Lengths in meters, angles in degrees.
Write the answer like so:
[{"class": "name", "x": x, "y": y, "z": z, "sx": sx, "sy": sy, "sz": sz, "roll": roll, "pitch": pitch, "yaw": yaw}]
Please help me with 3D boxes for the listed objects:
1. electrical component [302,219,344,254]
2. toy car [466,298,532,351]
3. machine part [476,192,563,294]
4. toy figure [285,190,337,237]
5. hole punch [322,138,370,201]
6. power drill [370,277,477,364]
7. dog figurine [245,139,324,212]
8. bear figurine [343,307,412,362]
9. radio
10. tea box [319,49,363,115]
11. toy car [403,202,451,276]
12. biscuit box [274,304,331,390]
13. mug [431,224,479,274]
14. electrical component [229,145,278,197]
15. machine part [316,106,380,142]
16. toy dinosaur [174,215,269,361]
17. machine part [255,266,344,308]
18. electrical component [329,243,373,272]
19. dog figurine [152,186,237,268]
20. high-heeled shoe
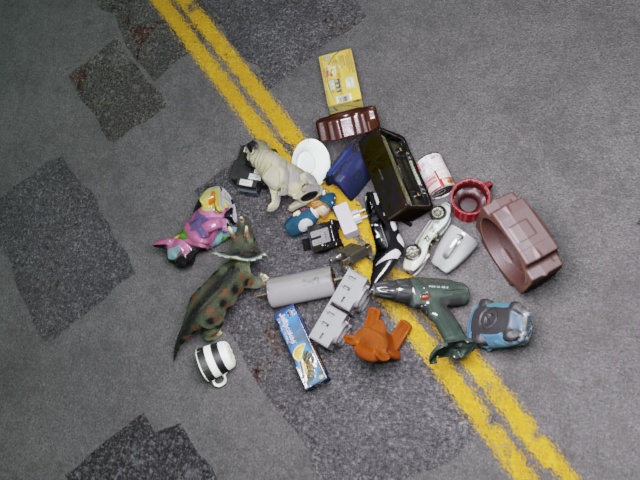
[{"class": "electrical component", "x": -0.003, "y": -0.004, "z": 1.362, "sx": 0.119, "sy": 0.047, "sz": 0.075, "roll": -13, "pitch": 80, "yaw": 28}, {"class": "toy car", "x": 0.416, "y": 0.194, "z": 1.203, "sx": 0.103, "sy": 0.162, "sz": 0.109, "roll": 28, "pitch": 67, "yaw": -27}, {"class": "machine part", "x": 0.444, "y": 0.007, "z": 1.208, "sx": 0.087, "sy": 0.201, "sz": 0.201, "roll": -28, "pitch": 69, "yaw": -2}, {"class": "toy figure", "x": -0.019, "y": -0.067, "z": 1.395, "sx": 0.154, "sy": 0.064, "sz": 0.058, "roll": -35, "pitch": 65, "yaw": 11}, {"class": "hole punch", "x": 0.077, "y": -0.174, "z": 1.391, "sx": 0.092, "sy": 0.115, "sz": 0.142, "roll": 39, "pitch": 84, "yaw": 11}, {"class": "power drill", "x": 0.246, "y": 0.172, "z": 1.212, "sx": 0.232, "sy": 0.085, "sz": 0.207, "roll": -3, "pitch": 43, "yaw": -17}, {"class": "dog figurine", "x": -0.094, "y": -0.184, "z": 1.399, "sx": 0.121, "sy": 0.172, "sz": 0.190, "roll": -42, "pitch": 61, "yaw": 40}, {"class": "bear figurine", "x": 0.129, "y": 0.213, "z": 1.211, "sx": 0.120, "sy": 0.195, "sz": 0.132, "roll": 21, "pitch": 77, "yaw": 20}, {"class": "radio", "x": 0.190, "y": -0.159, "z": 1.337, "sx": 0.073, "sy": 0.131, "sz": 0.229, "roll": -32, "pitch": 67, "yaw": 38}, {"class": "tea box", "x": 0.059, "y": -0.435, "z": 1.497, "sx": 0.098, "sy": 0.068, "sz": 0.169, "roll": -10, "pitch": 70, "yaw": 8}, {"class": "toy car", "x": 0.266, "y": -0.004, "z": 1.315, "sx": 0.056, "sy": 0.073, "sz": 0.201, "roll": 32, "pitch": 82, "yaw": 20}, {"class": "biscuit box", "x": -0.045, "y": 0.258, "z": 1.302, "sx": 0.059, "sy": 0.062, "sz": 0.203, "roll": -28, "pitch": 70, "yaw": 1}, {"class": "mug", "x": 0.316, "y": 0.027, "z": 1.283, "sx": 0.081, "sy": 0.109, "sz": 0.107, "roll": 35, "pitch": 96, "yaw": 13}, {"class": "electrical component", "x": -0.181, "y": -0.188, "z": 1.474, "sx": 0.115, "sy": 0.058, "sz": 0.134, "roll": 12, "pitch": 76, "yaw": 17}, {"class": "machine part", "x": 0.072, "y": -0.306, "z": 1.405, "sx": 0.179, "sy": 0.179, "sz": 0.056, "roll": -13, "pitch": 108, "yaw": 7}, {"class": "toy dinosaur", "x": -0.253, "y": 0.133, "z": 1.317, "sx": 0.131, "sy": 0.192, "sz": 0.405, "roll": 32, "pitch": 80, "yaw": 21}, {"class": "machine part", "x": -0.045, "y": 0.117, "z": 1.338, "sx": 0.243, "sy": 0.079, "sz": 0.079, "roll": -12, "pitch": 71, "yaw": 8}, {"class": "electrical component", "x": 0.084, "y": 0.043, "z": 1.339, "sx": 0.102, "sy": 0.045, "sz": 0.078, "roll": -31, "pitch": 24, "yaw": -33}, {"class": "dog figurine", "x": -0.334, "y": -0.030, "z": 1.432, "sx": 0.219, "sy": 0.108, "sz": 0.191, "roll": -18, "pitch": 71, "yaw": 8}, {"class": "high-heeled shoe", "x": 0.136, "y": -0.010, "z": 1.319, "sx": 0.145, "sy": 0.086, "sz": 0.249, "roll": 33, "pitch": 56, "yaw": -1}]
